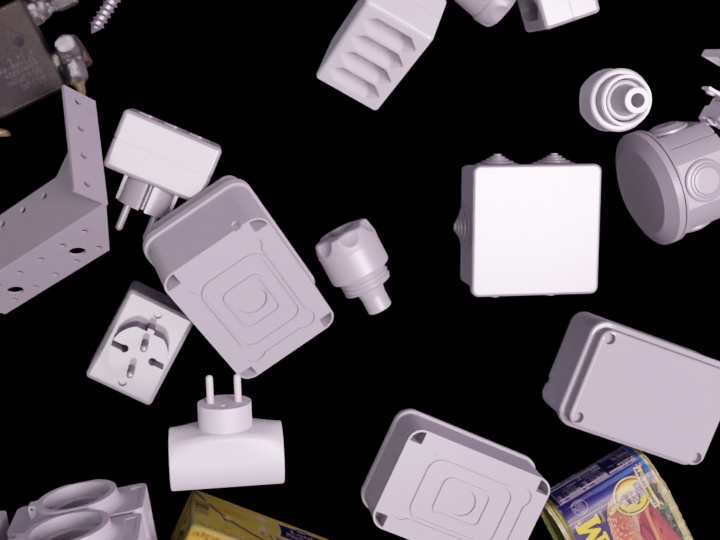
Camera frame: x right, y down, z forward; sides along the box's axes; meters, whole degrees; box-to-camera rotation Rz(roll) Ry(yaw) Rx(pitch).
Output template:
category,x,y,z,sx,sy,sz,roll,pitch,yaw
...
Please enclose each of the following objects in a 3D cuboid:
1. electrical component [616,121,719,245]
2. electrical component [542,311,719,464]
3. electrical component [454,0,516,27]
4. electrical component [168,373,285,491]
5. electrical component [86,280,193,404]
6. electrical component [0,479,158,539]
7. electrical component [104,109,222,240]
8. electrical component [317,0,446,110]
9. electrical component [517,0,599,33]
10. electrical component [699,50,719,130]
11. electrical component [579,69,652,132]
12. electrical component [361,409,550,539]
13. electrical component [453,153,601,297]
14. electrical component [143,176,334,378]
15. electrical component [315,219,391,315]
category,x,y,z,sx,sy,sz,roll,pitch,yaw
electrical component,0.214,-0.062,0.736,0.051,0.080,0.080,-21,102,-10
electrical component,0.199,0.084,0.769,0.113,0.057,0.078,20,96,-11
electrical component,0.074,-0.192,0.716,0.061,0.035,0.035,38,92,-10
electrical component,-0.092,0.110,0.738,0.077,0.044,0.079,-3,100,-8
electrical component,-0.144,0.051,0.704,0.047,0.076,0.065,27,95,-12
electrical component,-0.231,0.194,0.701,0.186,0.105,0.060,-10,101,-6
electrical component,-0.135,-0.057,0.702,0.066,0.047,0.076,22,96,-11
electrical component,0.018,-0.162,0.698,0.047,0.083,0.075,28,56,-12
electrical component,0.144,-0.203,0.718,0.077,0.047,0.065,-20,102,-4
electrical component,0.275,-0.121,0.754,0.081,0.042,0.063,27,98,-11
electrical component,0.177,-0.115,0.730,0.043,0.062,0.043,-1,99,-8
electrical component,0.066,0.155,0.762,0.113,0.057,0.078,24,95,-11
electrical component,0.115,-0.030,0.742,0.100,0.048,0.099,-2,100,-8
electrical component,-0.078,0.005,0.693,0.078,0.057,0.113,-34,133,-1
electrical component,0.000,0.000,0.733,0.043,0.043,0.062,-28,104,-3
